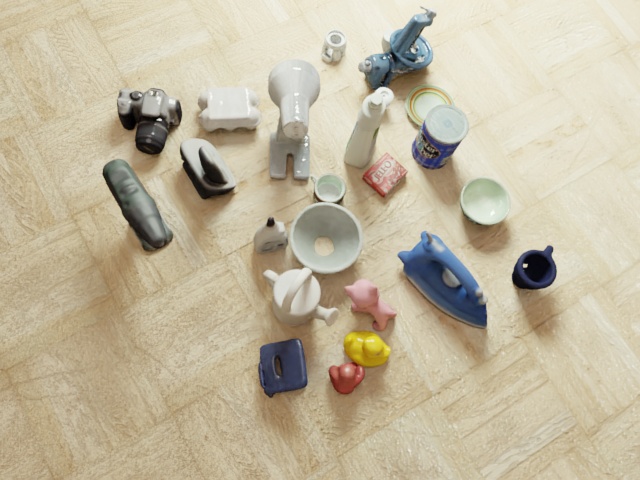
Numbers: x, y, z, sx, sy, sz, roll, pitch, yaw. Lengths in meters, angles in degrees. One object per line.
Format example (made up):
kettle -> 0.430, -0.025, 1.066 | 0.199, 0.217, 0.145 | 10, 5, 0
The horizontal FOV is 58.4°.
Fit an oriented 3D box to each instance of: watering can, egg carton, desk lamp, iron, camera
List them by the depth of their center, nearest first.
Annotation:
watering can -> -0.041, 0.116, 1.193 | 0.173, 0.194, 0.101 | 14, 71, -1
iron -> 0.298, 0.086, 1.267 | 0.119, 0.141, 0.258 | -41, 80, -16
desk lamp -> -0.060, -0.271, 1.308 | 0.118, 0.213, 0.203 | 0, 72, -6
camera -> -0.405, -0.278, 1.333 | 0.143, 0.101, 0.137 | 7, 71, -4
egg carton -> -0.218, -0.315, 1.381 | 0.150, 0.069, 0.107 | -5, 72, -8

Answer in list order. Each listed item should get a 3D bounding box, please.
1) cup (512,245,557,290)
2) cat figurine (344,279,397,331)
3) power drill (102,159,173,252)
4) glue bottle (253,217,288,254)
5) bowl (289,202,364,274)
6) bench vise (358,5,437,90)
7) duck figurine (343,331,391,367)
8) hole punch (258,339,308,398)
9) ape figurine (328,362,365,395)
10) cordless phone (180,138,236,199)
cup -> 0.488, 0.067, 1.318 | 0.091, 0.095, 0.118 | 36, 72, 6
cat figurine -> 0.113, 0.132, 1.244 | 0.127, 0.117, 0.067 | 37, 72, 7
power drill -> -0.372, -0.053, 1.205 | 0.076, 0.208, 0.229 | -32, 78, -15
glue bottle -> -0.106, -0.016, 1.240 | 0.078, 0.173, 0.037 | -11, 73, -9
bowl -> 0.012, 0.005, 1.298 | 0.167, 0.074, 0.167 | 2, 72, -5
bench vise -> 0.203, -0.459, 1.395 | 0.208, 0.219, 0.121 | -42, 80, -17
duck figurine -> 0.104, 0.229, 1.228 | 0.104, 0.086, 0.077 | 21, 71, 1
hole punch -> -0.078, 0.267, 1.193 | 0.101, 0.091, 0.108 | -7, 73, -8
ape figurine -> 0.056, 0.284, 1.202 | 0.078, 0.092, 0.076 | 21, 71, 1
cordless phone -> -0.255, -0.183, 1.273 | 0.094, 0.185, 0.147 | -33, 78, -15
